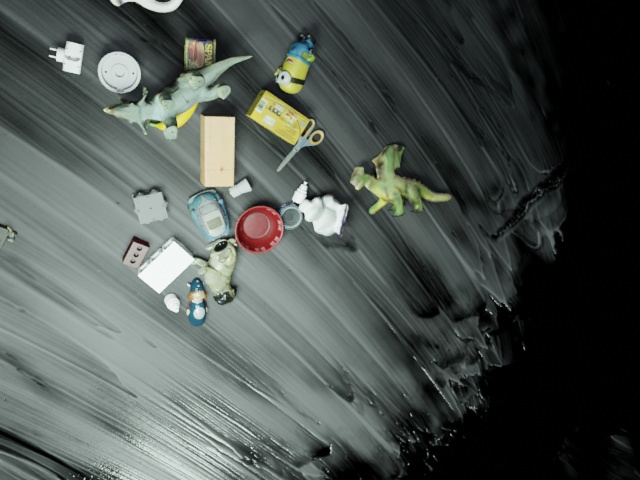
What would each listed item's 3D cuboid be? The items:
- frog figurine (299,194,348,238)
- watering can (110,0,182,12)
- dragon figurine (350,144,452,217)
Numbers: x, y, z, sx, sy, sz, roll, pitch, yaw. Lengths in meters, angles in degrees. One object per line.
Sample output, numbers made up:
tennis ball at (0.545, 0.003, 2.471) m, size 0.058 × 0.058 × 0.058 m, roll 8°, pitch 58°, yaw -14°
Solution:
frog figurine at (0.005, -0.086, 1.716) m, size 0.159 × 0.125 × 0.135 m, roll 13°, pitch 116°, yaw -5°
watering can at (-0.489, -0.756, 1.329) m, size 0.225 × 0.105 × 0.342 m, roll -25°, pitch 113°, yaw -11°
dragon figurine at (0.279, -0.213, 1.787) m, size 0.413 × 0.122 × 0.241 m, roll -14°, pitch 102°, yaw -26°
